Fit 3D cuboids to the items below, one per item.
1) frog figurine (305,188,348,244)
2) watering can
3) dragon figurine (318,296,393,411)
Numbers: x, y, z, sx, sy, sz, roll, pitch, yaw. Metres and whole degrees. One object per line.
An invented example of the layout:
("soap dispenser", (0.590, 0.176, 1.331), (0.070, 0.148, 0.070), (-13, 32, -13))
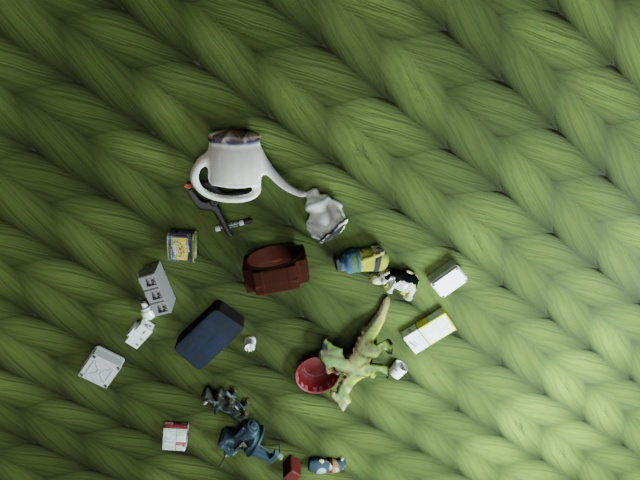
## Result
("frog figurine", (0.005, -0.082, 1.630), (0.136, 0.123, 0.161), (-43, 74, 21))
("watering can", (-0.210, -0.219, 1.535), (0.348, 0.105, 0.221), (-1, 111, -9))
("dragon figurine", (0.116, 0.391, 1.796), (0.243, 0.122, 0.409), (3, 95, -16))
